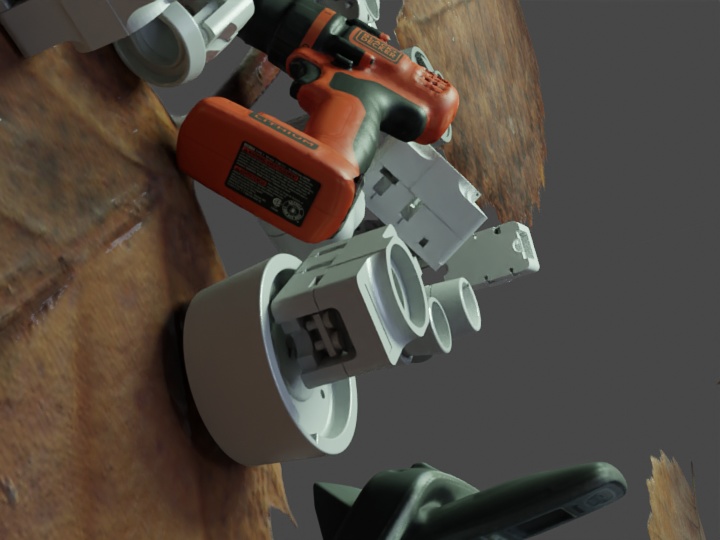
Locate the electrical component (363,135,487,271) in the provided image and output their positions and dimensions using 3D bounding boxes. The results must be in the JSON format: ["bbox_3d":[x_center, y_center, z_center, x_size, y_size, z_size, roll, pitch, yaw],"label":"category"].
[{"bbox_3d":[0.045,-0.062,0.833,0.089,0.061,0.150,43,8,-5],"label":"electrical component"}]

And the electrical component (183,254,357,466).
[{"bbox_3d":[-0.052,0.051,0.569,0.108,0.060,0.108,-18,90,-71],"label":"electrical component"}]

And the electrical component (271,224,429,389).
[{"bbox_3d":[0.000,0.016,0.559,0.089,0.056,0.050,-57,127,-66],"label":"electrical component"}]

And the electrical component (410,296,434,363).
[{"bbox_3d":[0.048,0.044,0.883,0.078,0.040,0.040,-67,136,-62],"label":"electrical component"}]

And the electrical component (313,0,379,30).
[{"bbox_3d":[-0.005,-0.218,0.962,0.077,0.044,0.079,-53,123,-67],"label":"electrical component"}]

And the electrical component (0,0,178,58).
[{"bbox_3d":[-0.120,-0.171,0.534,0.061,0.089,0.150,60,22,-31],"label":"electrical component"}]

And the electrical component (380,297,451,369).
[{"bbox_3d":[0.037,0.049,0.824,0.045,0.055,0.045,-18,90,-71],"label":"electrical component"}]

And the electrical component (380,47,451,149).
[{"bbox_3d":[0.055,-0.166,1.055,0.108,0.060,0.108,54,26,-42],"label":"electrical component"}]

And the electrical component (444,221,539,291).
[{"bbox_3d":[0.127,-0.011,1.074,0.056,0.089,0.050,10,64,-69],"label":"electrical component"}]

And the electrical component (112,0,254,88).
[{"bbox_3d":[-0.100,-0.137,0.590,0.058,0.078,0.057,43,50,-10],"label":"electrical component"}]

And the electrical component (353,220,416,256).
[{"bbox_3d":[0.014,-0.020,0.846,0.078,0.040,0.040,36,41,-60],"label":"electrical component"}]

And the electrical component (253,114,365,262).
[{"bbox_3d":[-0.034,-0.053,0.722,0.095,0.054,0.059,-85,151,-48],"label":"electrical component"}]

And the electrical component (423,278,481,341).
[{"bbox_3d":[0.077,0.037,0.958,0.055,0.047,0.055,-18,90,-71],"label":"electrical component"}]
